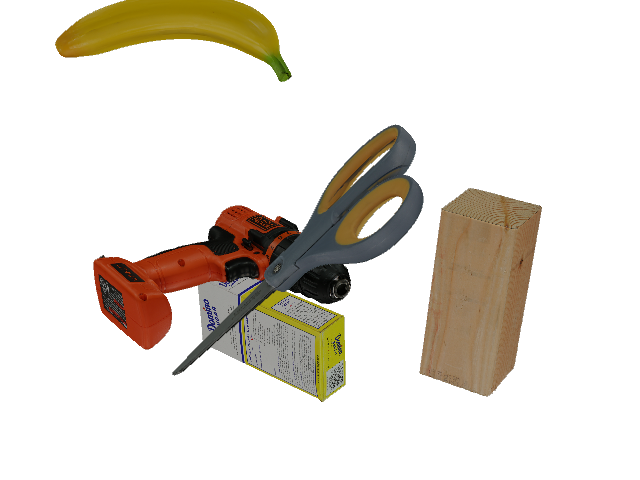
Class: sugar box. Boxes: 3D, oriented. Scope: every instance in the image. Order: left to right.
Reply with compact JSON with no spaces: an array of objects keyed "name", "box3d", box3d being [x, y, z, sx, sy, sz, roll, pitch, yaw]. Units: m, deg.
[{"name":"sugar box","box3d":[-0.054,0.096,1.147,0.176,0.093,0.048,23,38,35]}]

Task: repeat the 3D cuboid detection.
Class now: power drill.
[{"name":"power drill","box3d":[-0.090,0.033,0.941,0.187,0.057,0.185,-19,27,-31]}]

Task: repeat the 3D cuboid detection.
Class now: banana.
[{"name":"banana","box3d":[-0.120,-0.177,0.899,0.198,0.069,0.037,5,-34,-1]}]

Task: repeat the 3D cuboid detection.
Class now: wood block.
[{"name":"wood block","box3d":[0.181,0.058,1.213,0.090,0.206,0.090,17,25,25]}]

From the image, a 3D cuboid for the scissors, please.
[{"name":"scissors","box3d":[-0.010,0.020,0.601,0.016,0.202,0.096,37,5,-27]}]
